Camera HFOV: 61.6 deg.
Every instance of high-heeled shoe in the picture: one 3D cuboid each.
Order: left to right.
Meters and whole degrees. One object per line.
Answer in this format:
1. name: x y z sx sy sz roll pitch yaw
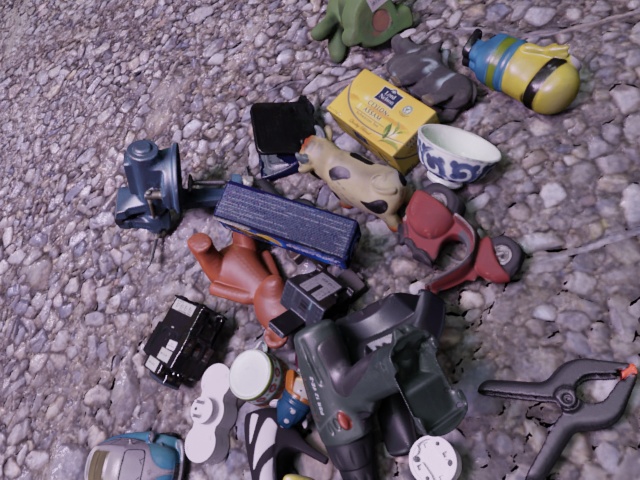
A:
1. high-heeled shoe: -0.081 0.344 0.687 0.145 0.086 0.248 12 67 33

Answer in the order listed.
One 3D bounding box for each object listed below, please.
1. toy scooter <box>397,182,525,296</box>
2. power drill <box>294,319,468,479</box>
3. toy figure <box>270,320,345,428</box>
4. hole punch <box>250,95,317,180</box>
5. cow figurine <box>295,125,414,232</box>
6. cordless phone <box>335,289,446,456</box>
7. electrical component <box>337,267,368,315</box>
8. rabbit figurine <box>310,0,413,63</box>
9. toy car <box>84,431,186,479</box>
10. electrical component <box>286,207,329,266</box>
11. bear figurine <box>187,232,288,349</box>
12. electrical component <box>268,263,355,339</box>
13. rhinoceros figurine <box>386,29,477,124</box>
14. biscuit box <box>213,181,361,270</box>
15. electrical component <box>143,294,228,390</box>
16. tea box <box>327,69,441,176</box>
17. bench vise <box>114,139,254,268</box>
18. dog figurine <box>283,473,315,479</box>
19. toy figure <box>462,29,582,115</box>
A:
1. toy scooter: 0.168 0.014 0.730 0.135 0.075 0.184 -45 59 2
2. power drill: 0.065 0.190 0.613 0.207 0.086 0.232 -36 75 54
3. toy figure: -0.014 0.179 0.725 0.064 0.057 0.154 15 53 19
4. hole punch: -0.061 -0.172 0.937 0.116 0.092 0.142 -5 61 -11
5. cow figurine: 0.043 -0.098 0.814 0.195 0.127 0.085 30 78 32
6. cordless phone: 0.103 0.166 0.667 0.146 0.088 0.184 -33 62 39
7. electrical component: 0.039 0.073 0.794 0.063 0.021 0.094 -40 55 3
8. rabbit figurine: 0.064 -0.402 0.984 0.159 0.121 0.170 -49 36 6
9. toy car: -0.282 0.328 0.780 0.162 0.102 0.109 -3 64 23
10. electrical component: -0.002 -0.001 0.817 0.102 0.078 0.045 -43 51 1
11. bear figurine: -0.094 0.059 0.805 0.120 0.131 0.196 -32 44 -26
12. electrical component: -0.017 0.085 0.731 0.075 0.119 0.047 39 128 27
13. rhinoceros figurine: 0.171 -0.270 0.867 0.112 0.073 0.190 -40 55 6
14. biscuit box: -0.044 -0.021 0.764 0.203 0.059 0.063 19 78 12
15. electrical component: -0.216 0.160 0.838 0.115 0.058 0.134 10 69 53
16. tea box: 0.103 -0.191 0.865 0.098 0.068 0.170 -47 54 0
17. bench vise: -0.237 -0.079 0.936 0.241 0.223 0.129 -4 41 -10
18. dog figurine: 0.050 0.325 0.554 0.219 0.191 0.108 19 81 2
19. toy figure: 0.293 -0.247 0.792 0.180 0.082 0.089 31 101 27
